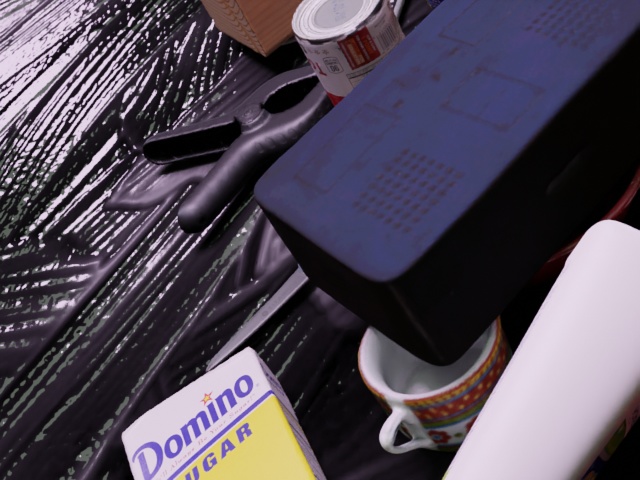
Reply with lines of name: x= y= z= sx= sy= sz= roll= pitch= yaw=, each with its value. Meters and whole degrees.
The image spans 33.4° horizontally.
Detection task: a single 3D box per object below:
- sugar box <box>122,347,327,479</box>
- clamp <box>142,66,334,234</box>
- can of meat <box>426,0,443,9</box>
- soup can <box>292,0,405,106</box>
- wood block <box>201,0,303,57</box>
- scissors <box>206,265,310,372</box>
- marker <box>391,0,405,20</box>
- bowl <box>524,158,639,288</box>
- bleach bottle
sugar box: x=-0.040 y=0.142 z=0.552 sx=0.093 sy=0.048 sz=0.176 roll=-34 pitch=41 yaw=0
clamp: x=-0.054 y=-0.082 z=0.788 sx=0.171 sy=0.039 sz=0.120 roll=-36 pitch=46 yaw=-10
can of meat: x=0.132 y=-0.199 z=0.770 sx=0.102 sy=0.057 sz=0.084 roll=-41 pitch=38 yaw=-10
soup can: x=0.032 y=-0.119 z=0.720 sx=0.069 sy=0.102 sz=0.068 roll=-18 pitch=43 yaw=17
wood block: x=-0.003 y=-0.253 z=0.851 sx=0.206 sy=0.090 sz=0.090 roll=-40 pitch=41 yaw=-10
scissors: x=-0.005 y=0.001 z=0.692 sx=0.201 sy=0.016 sz=0.096 roll=-35 pitch=39 yaw=-2
marker: x=0.059 y=-0.191 z=0.837 sx=0.020 sy=0.020 sz=0.121 roll=-4 pitch=48 yaw=30
bowl: x=0.114 y=-0.026 z=0.611 sx=0.162 sy=0.055 sz=0.162 roll=-18 pitch=42 yaw=17
bleach bottle: x=0.081 y=0.114 z=0.475 sx=0.068 sy=0.102 sz=0.250 roll=32 pitch=77 yaw=19
